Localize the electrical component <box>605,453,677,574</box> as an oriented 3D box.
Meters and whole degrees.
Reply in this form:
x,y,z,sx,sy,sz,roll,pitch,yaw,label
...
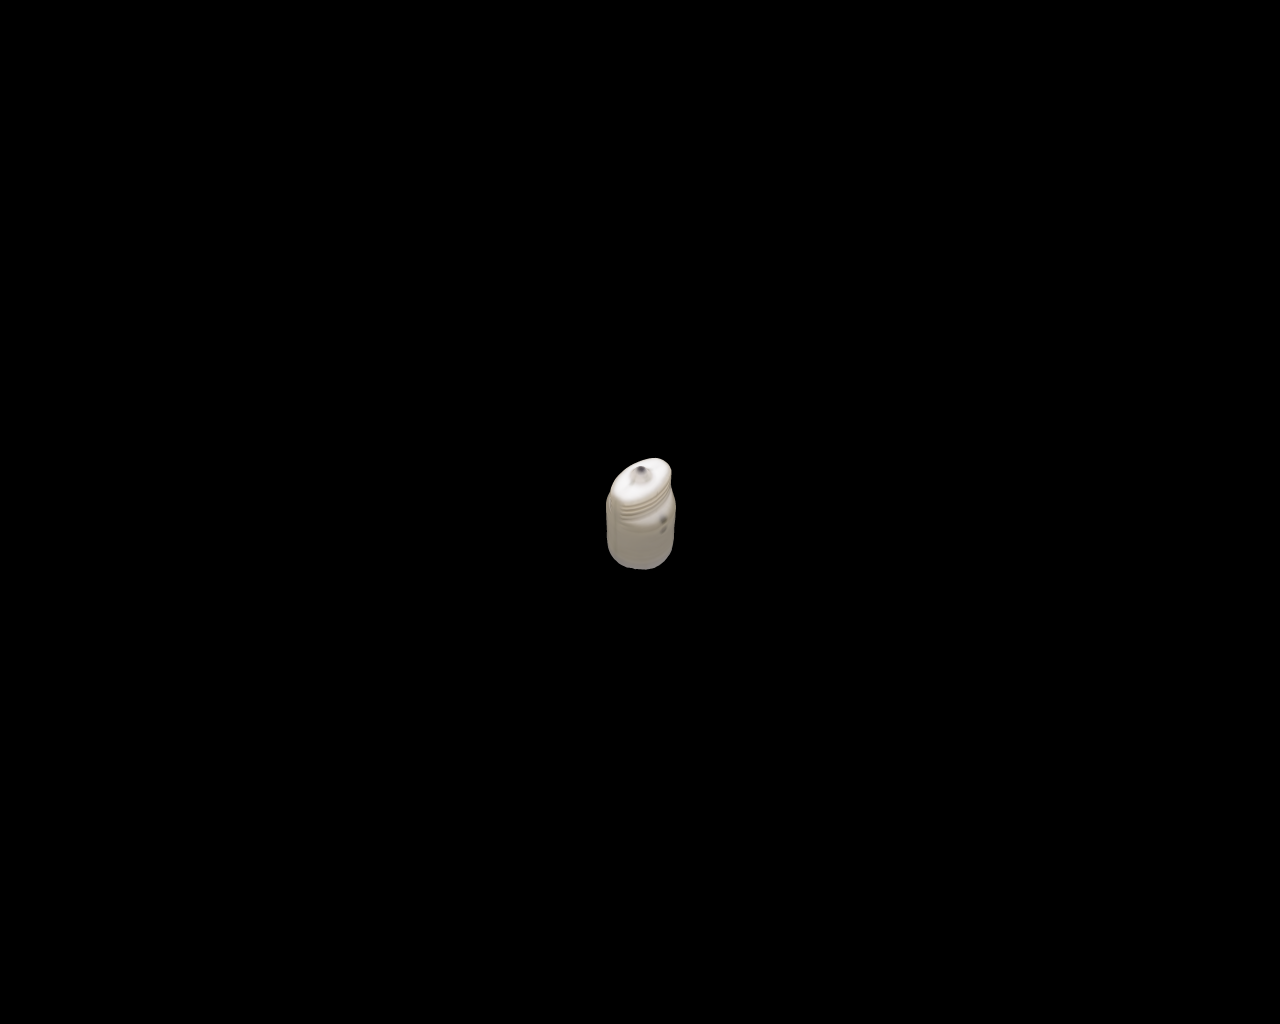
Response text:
x,y,z,sx,sy,sz,roll,pitch,yaw,label
0.001,-0.003,0.650,0.043,0.043,0.080,0,-36,0,electrical component
